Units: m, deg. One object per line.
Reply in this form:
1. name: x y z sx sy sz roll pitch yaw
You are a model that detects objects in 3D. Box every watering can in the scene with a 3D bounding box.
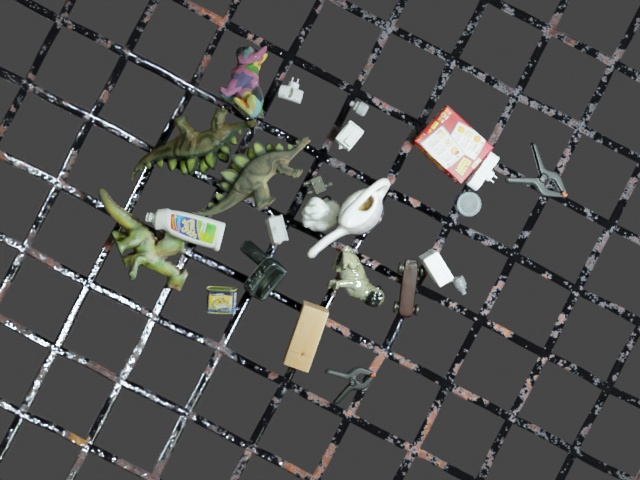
1. watering can: 0.101 -0.062 1.663 0.347 0.222 0.105 -46 73 1

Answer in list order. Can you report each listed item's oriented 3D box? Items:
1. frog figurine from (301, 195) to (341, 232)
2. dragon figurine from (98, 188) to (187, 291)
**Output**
1. frog figurine: 0.005 -0.085 1.687 0.137 0.160 0.122 -17 94 0
2. dragon figurine: -0.563 -0.012 1.727 0.244 0.122 0.409 -19 93 -18
